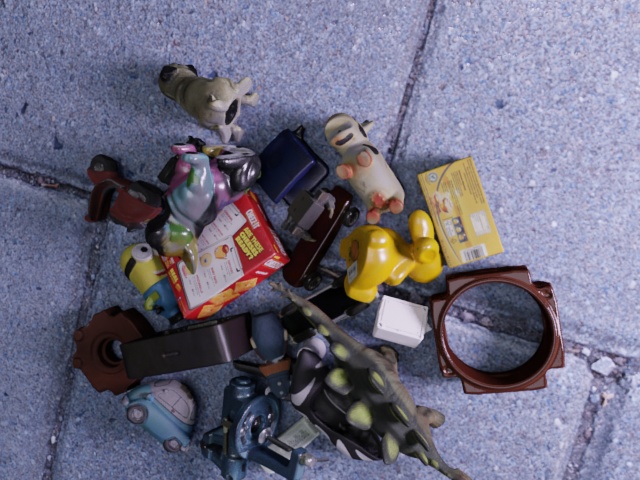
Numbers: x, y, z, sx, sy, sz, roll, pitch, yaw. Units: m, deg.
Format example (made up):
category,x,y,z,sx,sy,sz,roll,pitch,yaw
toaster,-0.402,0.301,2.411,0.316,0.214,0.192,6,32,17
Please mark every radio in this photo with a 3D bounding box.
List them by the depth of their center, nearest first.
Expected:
category,x,y,z,sx,sy,sz,roll,pitch,yaw
radio,-0.238,0.194,0.993,0.230,0.131,0.073,-13,89,23

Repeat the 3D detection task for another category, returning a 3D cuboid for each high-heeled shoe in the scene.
category,x,y,z,sx,sy,sz,roll,pitch,yaw
high-heeled shoe,0.035,0.292,0.926,0.145,0.086,0.248,18,140,33

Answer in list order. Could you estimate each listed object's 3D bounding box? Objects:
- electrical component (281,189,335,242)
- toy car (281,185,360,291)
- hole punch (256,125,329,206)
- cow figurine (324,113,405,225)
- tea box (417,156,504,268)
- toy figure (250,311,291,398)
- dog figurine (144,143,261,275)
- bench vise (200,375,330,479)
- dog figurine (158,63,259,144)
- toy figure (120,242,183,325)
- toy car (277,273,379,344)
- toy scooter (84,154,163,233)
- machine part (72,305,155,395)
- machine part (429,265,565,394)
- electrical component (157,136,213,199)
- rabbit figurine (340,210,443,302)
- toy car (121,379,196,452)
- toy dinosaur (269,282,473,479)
category,x,y,z,sx,sy,sz,roll,pitch,yaw
electrical component,-0.019,-0.045,0.947,0.045,0.078,0.102,29,98,-33
toy car,-0.002,-0.003,0.982,0.089,0.053,0.202,35,99,31
hole punch,-0.062,-0.132,0.976,0.116,0.092,0.142,47,105,12
cow figurine,0.078,-0.135,0.933,0.085,0.127,0.194,-31,101,26
tea box,0.237,-0.046,0.914,0.098,0.068,0.169,-17,87,13
toy figure,-0.083,0.207,0.972,0.064,0.058,0.154,-14,89,24
dog figurine,-0.202,-0.054,0.934,0.109,0.191,0.219,36,122,48
bench vise,-0.112,0.372,0.966,0.241,0.128,0.223,13,88,35
dog figurine,-0.228,-0.265,0.972,0.191,0.172,0.121,25,87,4
toy figure,-0.321,0.084,1.050,0.089,0.082,0.180,-34,87,10
toy car,0.011,0.123,0.982,0.202,0.056,0.073,-30,81,16
toy scooter,-0.403,-0.073,1.066,0.184,0.075,0.135,32,99,13
machine part,-0.414,0.224,1.089,0.180,0.056,0.179,1,93,12
machine part,0.293,0.149,0.900,0.201,0.087,0.201,-8,92,13
electrical component,-0.240,-0.115,1.034,0.115,0.058,0.134,39,100,11
rabbit figurine,0.136,0.023,0.907,0.173,0.122,0.162,13,135,-20
toy car,-0.296,0.327,1.044,0.161,0.109,0.103,40,83,1
toy dinosaur,0.087,0.240,0.897,0.105,0.198,0.471,-45,84,8
